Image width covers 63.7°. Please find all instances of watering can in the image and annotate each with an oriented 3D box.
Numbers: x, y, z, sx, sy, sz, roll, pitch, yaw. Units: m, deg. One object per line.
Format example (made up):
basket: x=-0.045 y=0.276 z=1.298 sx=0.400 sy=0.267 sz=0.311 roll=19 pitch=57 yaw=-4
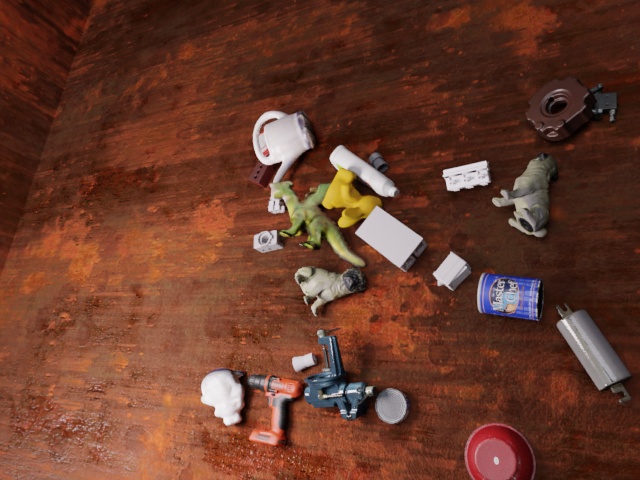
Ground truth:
watering can: x=-0.117 y=-0.321 z=1.809 sx=0.223 sy=0.102 sz=0.354 roll=-20 pitch=66 yaw=10

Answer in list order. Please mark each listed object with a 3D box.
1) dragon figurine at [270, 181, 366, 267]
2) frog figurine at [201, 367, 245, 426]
dragon figurine: x=0.005 y=-0.083 z=1.655 sx=0.412 sy=0.120 sz=0.245 roll=22 pitch=75 yaw=18
frog figurine: x=-0.293 y=0.476 z=1.558 sx=0.137 sy=0.120 sz=0.163 roll=-10 pitch=51 yaw=5
